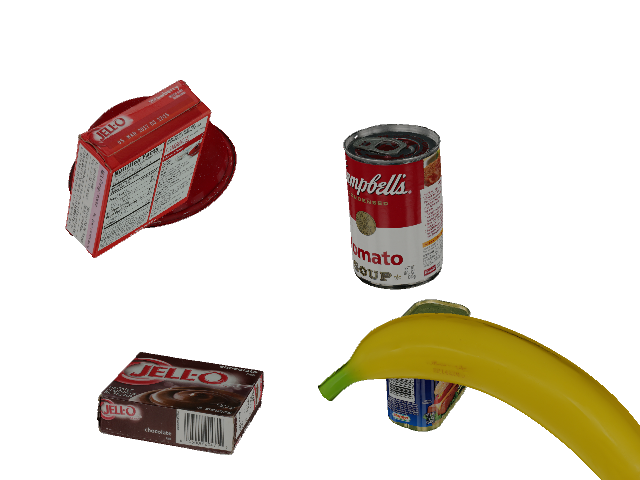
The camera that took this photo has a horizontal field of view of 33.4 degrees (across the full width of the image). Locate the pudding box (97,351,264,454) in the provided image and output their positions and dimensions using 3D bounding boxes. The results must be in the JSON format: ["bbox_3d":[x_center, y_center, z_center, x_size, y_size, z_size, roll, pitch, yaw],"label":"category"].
[{"bbox_3d":[-0.111,0.129,0.862,0.113,0.039,0.090,9,19,9],"label":"pudding box"}]

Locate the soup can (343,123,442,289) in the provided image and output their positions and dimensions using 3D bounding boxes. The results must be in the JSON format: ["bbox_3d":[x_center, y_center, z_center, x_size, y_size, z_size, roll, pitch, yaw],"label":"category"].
[{"bbox_3d":[0.053,-0.025,0.768,0.068,0.102,0.068,-4,27,2],"label":"soup can"}]

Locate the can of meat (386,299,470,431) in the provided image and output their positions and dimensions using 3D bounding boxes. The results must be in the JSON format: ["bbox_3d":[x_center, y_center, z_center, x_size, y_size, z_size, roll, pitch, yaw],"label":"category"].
[{"bbox_3d":[0.099,0.115,0.989,0.058,0.084,0.101,10,28,28],"label":"can of meat"}]

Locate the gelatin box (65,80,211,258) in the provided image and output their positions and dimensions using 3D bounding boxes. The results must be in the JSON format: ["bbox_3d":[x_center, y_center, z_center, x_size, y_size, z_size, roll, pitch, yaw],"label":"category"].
[{"bbox_3d":[-0.103,-0.040,0.598,0.073,0.030,0.089,-36,-17,-34],"label":"gelatin box"}]

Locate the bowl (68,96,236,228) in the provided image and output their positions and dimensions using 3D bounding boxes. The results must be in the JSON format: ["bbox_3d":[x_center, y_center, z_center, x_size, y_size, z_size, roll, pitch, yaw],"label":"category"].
[{"bbox_3d":[-0.162,-0.085,0.997,0.162,0.162,0.055,0,-44,7],"label":"bowl"}]

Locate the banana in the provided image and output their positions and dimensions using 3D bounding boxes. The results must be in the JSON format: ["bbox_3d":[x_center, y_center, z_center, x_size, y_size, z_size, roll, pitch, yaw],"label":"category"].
[{"bbox_3d":[0.101,0.084,0.572,0.198,0.070,0.037,19,11,13],"label":"banana"}]
